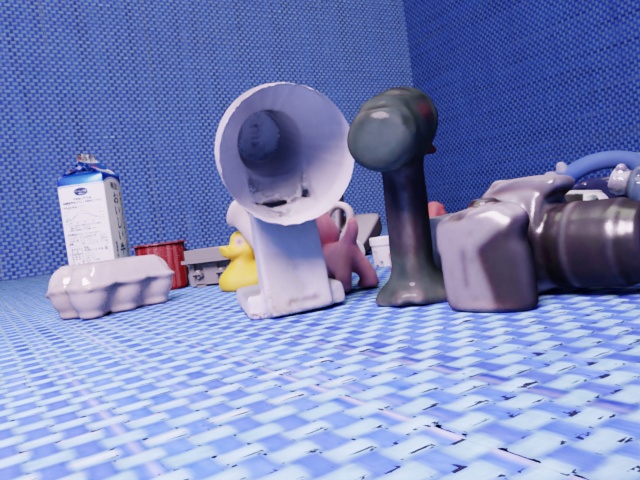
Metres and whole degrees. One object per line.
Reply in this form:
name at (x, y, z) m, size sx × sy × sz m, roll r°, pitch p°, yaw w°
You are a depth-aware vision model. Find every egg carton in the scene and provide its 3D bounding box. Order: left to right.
egg carton at (-0.278, 0.061, 0.768) m, size 0.107 × 0.069 × 0.151 m, roll -6°, pitch 3°, yaw 38°

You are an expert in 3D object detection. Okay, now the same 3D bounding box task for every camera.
camera at (0.186, -0.004, 0.459) m, size 0.144 × 0.101 × 0.136 m, roll -9°, pitch 3°, yaw -42°

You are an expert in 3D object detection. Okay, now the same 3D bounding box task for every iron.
iron at (0.432, -0.073, 0.897) m, size 0.258 × 0.141 × 0.118 m, roll -8°, pitch 2°, yaw -9°

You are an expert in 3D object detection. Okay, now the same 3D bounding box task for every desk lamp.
desk lamp at (-0.043, -0.035, 0.564) m, size 0.118 × 0.213 × 0.203 m, roll -8°, pitch 2°, yaw -15°

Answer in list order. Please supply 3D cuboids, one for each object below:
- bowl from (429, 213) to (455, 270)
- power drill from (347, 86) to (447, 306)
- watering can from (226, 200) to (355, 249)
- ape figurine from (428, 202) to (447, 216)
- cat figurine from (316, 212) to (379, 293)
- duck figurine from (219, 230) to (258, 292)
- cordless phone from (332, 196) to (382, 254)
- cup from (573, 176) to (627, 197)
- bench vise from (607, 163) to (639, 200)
bowl at (0.177, 0.004, 0.633) m, size 0.167 × 0.075 × 0.167 m, roll -7°, pitch 2°, yaw 1°
power drill at (0.085, -0.048, 0.554) m, size 0.075 × 0.208 × 0.230 m, roll -7°, pitch 2°, yaw 18°
watering can at (-0.043, -0.034, 0.796) m, size 0.173 × 0.194 × 0.101 m, roll -8°, pitch 2°, yaw -8°
ape figurine at (0.228, -0.029, 1.112) m, size 0.076 × 0.092 × 0.078 m, roll -8°, pitch 2°, yaw -2°
cat figurine at (0.006, 0.002, 0.690) m, size 0.067 × 0.118 × 0.127 m, roll -9°, pitch 3°, yaw -36°
duck figurine at (-0.103, 0.027, 0.849) m, size 0.105 × 0.086 × 0.077 m, roll -9°, pitch 3°, yaw -36°
cordless phone at (0.057, -0.058, 1.211) m, size 0.147 × 0.185 × 0.094 m, roll -5°, pitch 3°, yaw 45°
cup at (0.390, -0.039, 0.774) m, size 0.118 × 0.095 × 0.091 m, roll -8°, pitch 2°, yaw -5°
bench vise at (0.435, -0.103, 0.634) m, size 0.207 × 0.220 × 0.122 m, roll -7°, pitch 2°, yaw 18°
